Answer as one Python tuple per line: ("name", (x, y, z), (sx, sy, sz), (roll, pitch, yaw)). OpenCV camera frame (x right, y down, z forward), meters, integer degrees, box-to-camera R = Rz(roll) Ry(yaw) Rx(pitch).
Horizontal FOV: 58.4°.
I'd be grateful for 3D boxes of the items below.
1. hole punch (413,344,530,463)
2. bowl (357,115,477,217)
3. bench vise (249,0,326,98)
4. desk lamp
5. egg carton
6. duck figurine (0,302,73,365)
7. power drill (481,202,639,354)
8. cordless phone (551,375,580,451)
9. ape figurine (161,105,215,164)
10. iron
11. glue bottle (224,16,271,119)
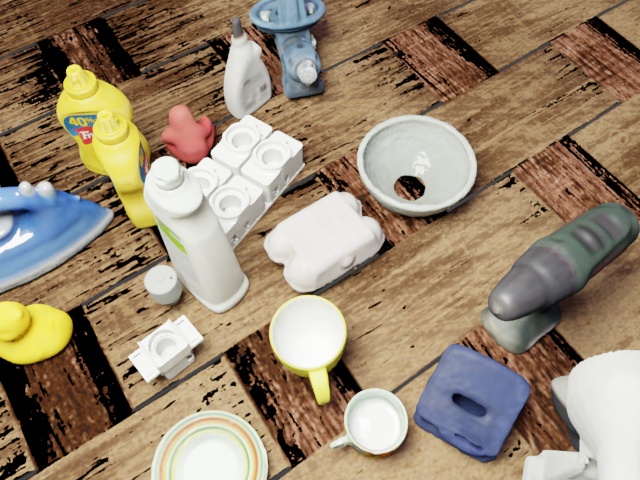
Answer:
("hole punch", (0.174, 0.189, 0.660), (0.108, 0.091, 0.101), (27, 64, 14))
("bowl", (0.136, -0.095, 0.826), (0.167, 0.075, 0.167), (0, 61, 0))
("bench vise", (-0.032, -0.345, 0.879), (0.122, 0.220, 0.207), (-29, 65, -15))
("desk lamp", (0.285, 0.235, 0.565), (0.117, 0.213, 0.203), (16, 62, 9))
("egg carton", (0.007, 0.003, 0.773), (0.150, 0.069, 0.107), (-32, 66, -17))
("duck figurine", (-0.366, 0.105, 0.704), (0.104, 0.086, 0.077), (-3, 61, -2))
("power drill", (0.261, 0.055, 0.668), (0.230, 0.208, 0.075), (-34, 66, -18))
("cordless phone", (0.350, 0.167, 0.620), (0.147, 0.185, 0.094), (-6, 61, -4))
("ape figurine", (-0.198, -0.164, 0.850), (0.078, 0.092, 0.076), (-7, 61, -4))
("iron", (-0.413, -0.022, 0.742), (0.258, 0.141, 0.118), (-24, 64, -13))
("glue bottle", (-0.114, -0.262, 0.859), (0.037, 0.173, 0.078), (41, 68, 20))
